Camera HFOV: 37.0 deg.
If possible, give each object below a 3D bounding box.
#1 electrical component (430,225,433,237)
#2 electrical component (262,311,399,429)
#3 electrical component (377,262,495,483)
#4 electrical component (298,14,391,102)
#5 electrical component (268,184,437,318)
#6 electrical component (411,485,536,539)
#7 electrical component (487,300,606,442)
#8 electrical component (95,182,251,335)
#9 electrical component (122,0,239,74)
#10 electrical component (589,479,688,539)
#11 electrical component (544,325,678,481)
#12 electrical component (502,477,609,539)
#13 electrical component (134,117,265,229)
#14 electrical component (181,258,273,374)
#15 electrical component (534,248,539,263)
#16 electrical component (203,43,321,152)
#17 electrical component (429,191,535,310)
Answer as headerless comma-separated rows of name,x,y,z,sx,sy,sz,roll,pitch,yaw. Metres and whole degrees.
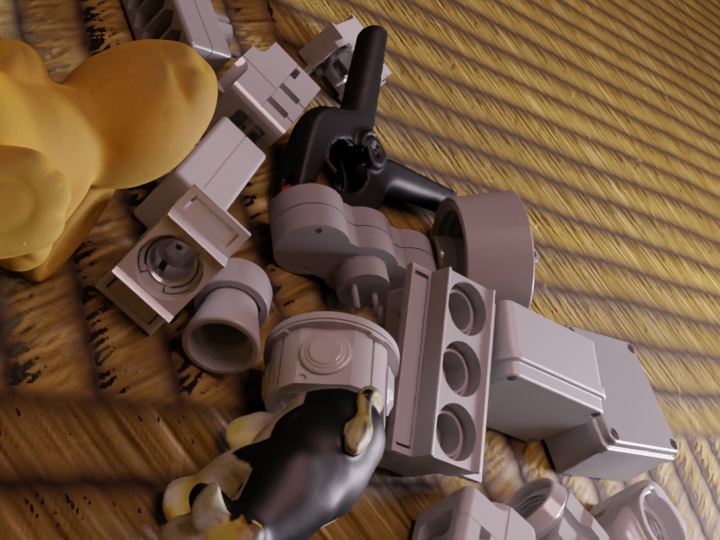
electrical component,0.085,-0.033,0.887,0.043,0.043,0.062,51,31,-1
electrical component,-0.018,0.065,0.624,0.080,0.080,0.051,33,42,-28
electrical component,0.044,0.068,0.687,0.079,0.063,0.121,26,60,-35
electrical component,-0.010,-0.175,0.912,0.063,0.042,0.081,53,32,-4
electrical component,0.000,0.000,0.736,0.138,0.052,0.073,24,41,-37
electrical component,0.077,0.180,0.655,0.089,0.050,0.055,43,33,-14
electrical component,0.115,0.076,0.778,0.113,0.078,0.057,25,49,-36
electrical component,-0.103,-0.009,0.600,0.042,0.081,0.063,45,10,-12
electrical component,-0.116,-0.168,0.762,0.076,0.047,0.083,8,53,-50
electrical component,0.199,0.197,0.786,0.053,0.059,0.095,55,32,5
electrical component,0.190,0.108,0.866,0.109,0.056,0.108,16,46,-44
electrical component,0.125,0.176,0.715,0.057,0.058,0.078,51,31,-7
electrical component,-0.112,-0.066,0.665,0.076,0.047,0.083,44,32,-12
electrical component,-0.076,0.026,0.621,0.045,0.045,0.055,37,34,-22
electrical component,0.117,0.002,0.875,0.048,0.062,0.048,33,37,-28
electrical component,-0.075,-0.120,0.763,0.056,0.050,0.089,45,32,-11
electrical component,0.082,-0.005,0.800,0.060,0.108,0.108,-1,51,-12
